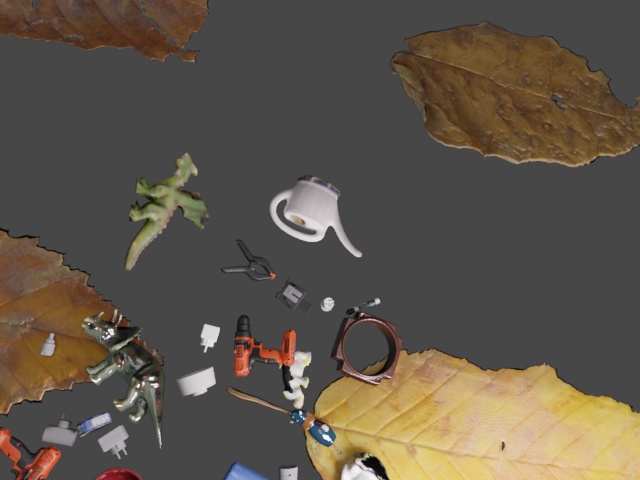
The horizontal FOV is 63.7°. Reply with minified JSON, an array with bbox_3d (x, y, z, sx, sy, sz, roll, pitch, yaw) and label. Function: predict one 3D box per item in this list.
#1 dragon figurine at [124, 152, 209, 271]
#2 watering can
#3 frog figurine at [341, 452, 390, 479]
[{"bbox_3d":[-0.476,-0.091,1.649,0.242,0.120,0.416,7,72,-17],"label":"dragon figurine"},{"bbox_3d":[0.005,-0.087,1.737,0.347,0.102,0.228,23,68,-2],"label":"watering can"},{"bbox_3d":[0.119,0.713,1.508,0.137,0.124,0.158,27,105,-11],"label":"frog figurine"}]
